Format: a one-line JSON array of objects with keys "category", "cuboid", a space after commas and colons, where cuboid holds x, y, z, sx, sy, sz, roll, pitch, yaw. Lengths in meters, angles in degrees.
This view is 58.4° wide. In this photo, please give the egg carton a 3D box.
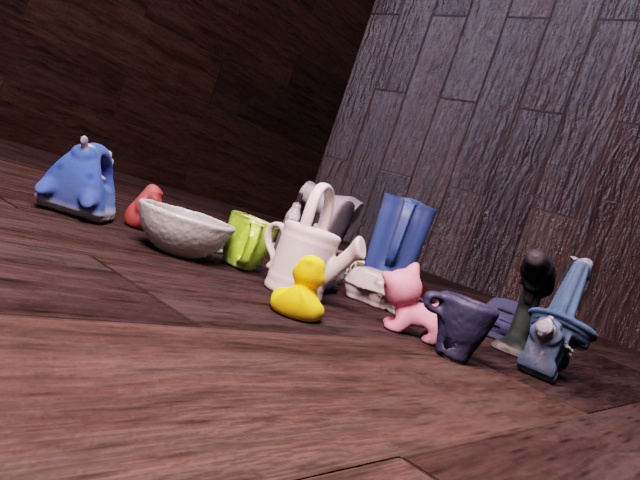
[{"category": "egg carton", "cuboid": [0.125, 0.101, 1.159, 0.150, 0.069, 0.107, 19, 3, 16]}]

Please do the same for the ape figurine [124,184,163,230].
[{"category": "ape figurine", "cuboid": [-0.336, -0.064, 1.122, 0.076, 0.092, 0.078, 19, 3, 3]}]

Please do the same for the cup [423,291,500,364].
[{"category": "cup", "cuboid": [0.198, 0.130, 0.853, 0.118, 0.095, 0.091, 18, 3, -14]}]

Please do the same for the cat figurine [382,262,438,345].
[{"category": "cat figurine", "cuboid": [0.154, 0.098, 0.943, 0.127, 0.118, 0.067, 19, 3, 3]}]

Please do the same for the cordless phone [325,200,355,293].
[{"category": "cordless phone", "cuboid": [0.010, 0.004, 1.113, 0.094, 0.185, 0.148, 19, 3, 15]}]

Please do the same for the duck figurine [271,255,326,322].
[{"category": "duck figurine", "cuboid": [-0.022, 0.063, 0.798, 0.077, 0.086, 0.105, 19, 3, 13]}]

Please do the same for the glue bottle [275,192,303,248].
[{"category": "glue bottle", "cuboid": [-0.072, -0.032, 1.372, 0.037, 0.173, 0.078, 18, 3, -10]}]

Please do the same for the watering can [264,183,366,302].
[{"category": "watering can", "cuboid": [-0.009, 0.002, 0.951, 0.173, 0.194, 0.101, 19, 3, 0]}]

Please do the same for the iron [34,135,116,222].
[{"category": "iron", "cuboid": [-0.423, -0.116, 1.064, 0.119, 0.141, 0.258, 18, 3, -8]}]

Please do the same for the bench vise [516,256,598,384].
[{"category": "bench vise", "cuboid": [0.425, 0.133, 0.981, 0.121, 0.220, 0.208, 19, 3, 16]}]

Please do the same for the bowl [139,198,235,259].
[{"category": "bowl", "cuboid": [-0.232, -0.011, 0.968, 0.167, 0.075, 0.167, 19, 3, -1]}]

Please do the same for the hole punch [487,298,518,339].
[{"category": "hole punch", "cuboid": [0.415, 0.180, 1.287, 0.108, 0.091, 0.101, 21, 4, 34]}]

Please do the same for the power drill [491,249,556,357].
[{"category": "power drill", "cuboid": [0.413, 0.126, 1.139, 0.075, 0.208, 0.230, 20, 3, 27]}]

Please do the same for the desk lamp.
[{"category": "desk lamp", "cuboid": [-0.006, -0.042, 1.563, 0.203, 0.213, 0.118, 19, 3, 12]}]

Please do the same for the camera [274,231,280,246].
[{"category": "camera", "cuboid": [-0.037, 0.014, 1.436, 0.143, 0.101, 0.136, 18, 3, -8]}]
